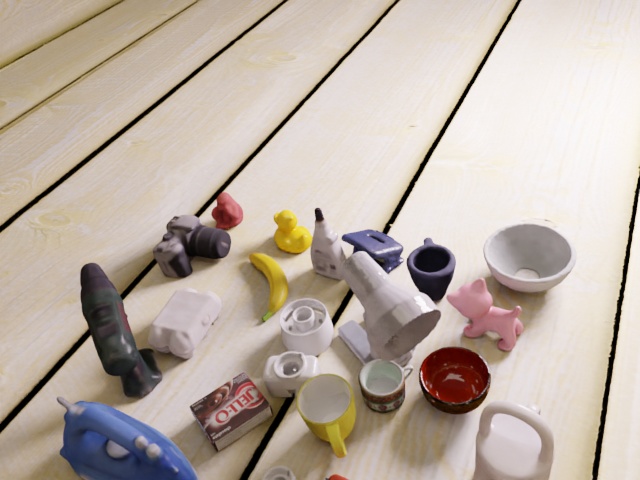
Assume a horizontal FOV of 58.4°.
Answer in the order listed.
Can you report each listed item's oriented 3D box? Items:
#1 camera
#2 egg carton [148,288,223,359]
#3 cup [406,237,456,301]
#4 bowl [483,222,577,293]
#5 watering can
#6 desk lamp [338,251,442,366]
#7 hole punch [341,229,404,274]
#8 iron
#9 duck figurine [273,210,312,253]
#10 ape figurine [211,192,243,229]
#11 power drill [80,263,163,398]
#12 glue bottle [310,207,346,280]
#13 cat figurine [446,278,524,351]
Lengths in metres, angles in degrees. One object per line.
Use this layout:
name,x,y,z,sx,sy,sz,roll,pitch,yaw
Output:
camera,-0.280,0.006,1.281,0.136,0.101,0.143,8,44,22
egg carton,-0.261,0.160,1.123,0.107,0.069,0.150,7,44,21
cup,0.213,0.061,1.102,0.091,0.095,0.117,-6,41,7
bowl,0.395,0.046,1.091,0.167,0.075,0.167,-7,41,6
watering can,0.255,0.286,0.756,0.100,0.194,0.173,2,42,16
desk lamp,0.102,0.132,0.956,0.118,0.214,0.202,-28,43,-18
hole punch,0.109,0.016,1.183,0.101,0.091,0.108,-37,46,-26
iron,-0.301,0.320,0.893,0.257,0.142,0.119,12,46,25
duck figurine,-0.065,-0.026,1.277,0.078,0.086,0.104,-38,47,-27
ape figurine,-0.222,-0.074,1.366,0.076,0.092,0.077,-37,46,-26
power drill,-0.360,0.174,1.024,0.076,0.209,0.228,-25,42,-15
glue bottle,0.011,0.004,1.157,0.077,0.173,0.037,17,48,30
cat figurine,0.289,0.120,0.999,0.127,0.118,0.067,15,47,28
